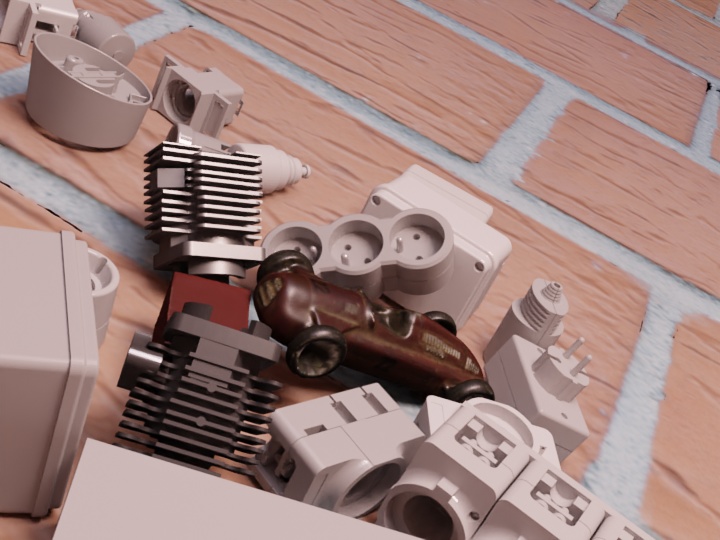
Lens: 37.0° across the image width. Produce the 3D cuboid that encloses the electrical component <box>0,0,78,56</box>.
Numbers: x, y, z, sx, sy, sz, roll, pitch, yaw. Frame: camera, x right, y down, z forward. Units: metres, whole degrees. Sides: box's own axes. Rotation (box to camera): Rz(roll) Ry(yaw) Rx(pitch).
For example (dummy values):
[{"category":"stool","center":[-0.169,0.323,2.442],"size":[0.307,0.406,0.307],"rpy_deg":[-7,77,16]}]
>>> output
[{"category":"electrical component","center":[-0.285,-0.224,0.949],"size":[0.064,0.042,0.081],"rpy_deg":[8,36,-34]}]

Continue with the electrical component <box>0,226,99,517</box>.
[{"category":"electrical component","center":[-0.175,0.050,0.550],"size":[0.056,0.108,0.108],"rpy_deg":[7,35,-24]}]

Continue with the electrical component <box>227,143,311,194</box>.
[{"category":"electrical component","center":[-0.076,-0.083,0.890],"size":[0.078,0.040,0.040],"rpy_deg":[-1,40,-38]}]

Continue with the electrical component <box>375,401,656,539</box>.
[{"category":"electrical component","center":[0.087,0.159,0.595],"size":[0.150,0.089,0.062],"rpy_deg":[36,32,16]}]

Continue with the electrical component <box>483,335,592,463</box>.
[{"category":"electrical component","center":[0.135,0.079,0.758],"size":[0.047,0.075,0.083],"rpy_deg":[27,28,-24]}]

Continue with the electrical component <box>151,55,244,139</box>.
[{"category":"electrical component","center":[-0.140,-0.151,0.944],"size":[0.081,0.042,0.064],"rpy_deg":[39,32,20]}]

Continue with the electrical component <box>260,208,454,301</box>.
[{"category":"electrical component","center":[0.000,0.000,0.788],"size":[0.138,0.073,0.052],"rpy_deg":[-6,58,2]}]

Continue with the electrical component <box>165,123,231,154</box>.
[{"category":"electrical component","center":[-0.132,-0.093,0.866],"size":[0.046,0.040,0.040],"rpy_deg":[16,32,-26]}]

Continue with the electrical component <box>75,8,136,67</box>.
[{"category":"electrical component","center":[-0.235,-0.210,0.965],"size":[0.040,0.040,0.078],"rpy_deg":[-11,46,-45]}]

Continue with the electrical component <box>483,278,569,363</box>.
[{"category":"electrical component","center":[0.130,0.042,0.812],"size":[0.043,0.081,0.043],"rpy_deg":[19,32,-12]}]

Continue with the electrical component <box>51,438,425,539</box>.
[{"category":"electrical component","center":[-0.058,0.163,0.511],"size":[0.186,0.060,0.105],"rpy_deg":[19,31,-11]}]

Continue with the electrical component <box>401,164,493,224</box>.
[{"category":"electrical component","center":[0.055,-0.043,0.906],"size":[0.096,0.061,0.061],"rpy_deg":[30,31,7]}]

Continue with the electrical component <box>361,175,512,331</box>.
[{"category":"electrical component","center":[0.050,-0.013,0.841],"size":[0.113,0.078,0.057],"rpy_deg":[34,29,12]}]

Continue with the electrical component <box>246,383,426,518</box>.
[{"category":"electrical component","center":[-0.011,0.110,0.636],"size":[0.089,0.050,0.055],"rpy_deg":[-9,45,-44]}]

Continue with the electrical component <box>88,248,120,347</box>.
[{"category":"electrical component","center":[-0.177,0.017,0.657],"size":[0.055,0.047,0.055],"rpy_deg":[19,31,-12]}]

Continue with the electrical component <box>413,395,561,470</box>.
[{"category":"electrical component","center":[0.077,0.120,0.681],"size":[0.089,0.055,0.050],"rpy_deg":[18,32,-13]}]

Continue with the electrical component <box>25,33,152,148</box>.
[{"category":"electrical component","center":[-0.216,-0.144,0.855],"size":[0.099,0.064,0.099],"rpy_deg":[19,31,-12]}]
